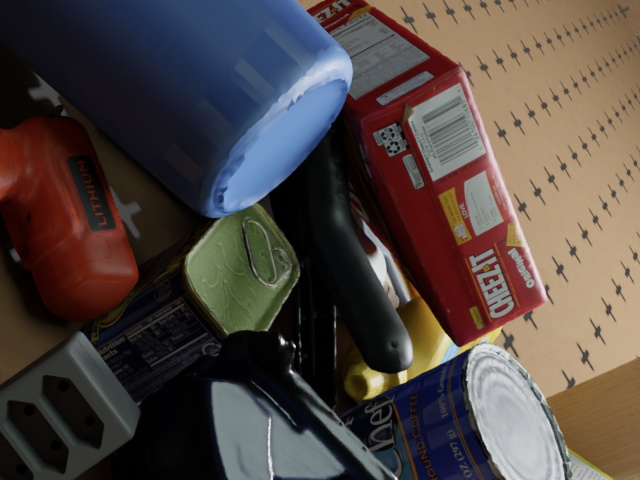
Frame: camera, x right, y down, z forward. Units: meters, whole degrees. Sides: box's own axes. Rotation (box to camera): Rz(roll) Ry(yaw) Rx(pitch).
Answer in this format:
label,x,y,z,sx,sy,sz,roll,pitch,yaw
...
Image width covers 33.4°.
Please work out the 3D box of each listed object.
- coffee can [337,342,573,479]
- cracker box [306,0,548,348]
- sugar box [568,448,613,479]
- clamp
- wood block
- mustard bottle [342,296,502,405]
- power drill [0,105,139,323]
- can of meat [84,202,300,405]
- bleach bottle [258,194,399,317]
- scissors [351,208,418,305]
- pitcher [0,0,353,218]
label,x,y,z,sx,sy,sz,roll,pitch,yaw
coffee can,0.057,0.134,0.611,0.102,0.140,0.103,38,34,-33
cracker box,0.050,-0.054,0.685,0.164,0.072,0.214,64,-4,-28
sugar box,0.148,0.171,0.746,0.176,0.048,0.093,32,22,19
clamp,-0.004,0.001,0.623,0.036,0.165,0.210,-7,68,-18
wood block,0.246,0.157,0.827,0.090,0.206,0.091,33,37,-40
mustard bottle,0.066,0.075,0.732,0.058,0.096,0.191,43,25,15
power drill,-0.167,-0.001,0.465,0.187,0.057,0.184,6,58,-57
can of meat,-0.068,0.032,0.566,0.057,0.084,0.102,52,28,-12
bleach bottle,-0.030,-0.034,0.721,0.250,0.068,0.102,46,30,-29
scissors,0.025,-0.016,0.820,0.201,0.016,0.096,59,31,-12
pitcher,-0.098,-0.129,0.553,0.243,0.145,0.149,44,62,11
